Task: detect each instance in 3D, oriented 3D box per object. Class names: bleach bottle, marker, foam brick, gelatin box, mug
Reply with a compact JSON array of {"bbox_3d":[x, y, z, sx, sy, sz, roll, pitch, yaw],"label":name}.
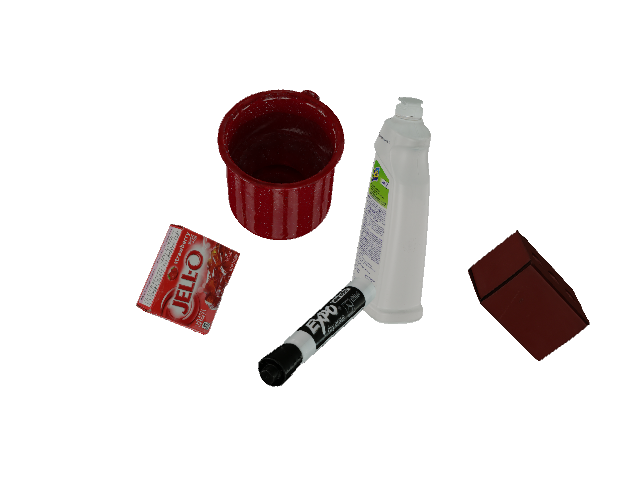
[{"bbox_3d":[0.090,-0.037,1.231,0.068,0.251,0.103,-2,22,-24],"label":"bleach bottle"},{"bbox_3d":[-0.001,0.054,0.646,0.020,0.020,0.120,0,22,32],"label":"marker"},{"bbox_3d":[0.161,0.043,0.826,0.051,0.078,0.053,-40,24,16],"label":"foam brick"},{"bbox_3d":[-0.128,0.038,1.040,0.073,0.089,0.030,27,-8,-38],"label":"gelatin box"},{"bbox_3d":[-0.027,-0.063,0.819,0.093,0.117,0.081,16,-32,7],"label":"mug"}]
